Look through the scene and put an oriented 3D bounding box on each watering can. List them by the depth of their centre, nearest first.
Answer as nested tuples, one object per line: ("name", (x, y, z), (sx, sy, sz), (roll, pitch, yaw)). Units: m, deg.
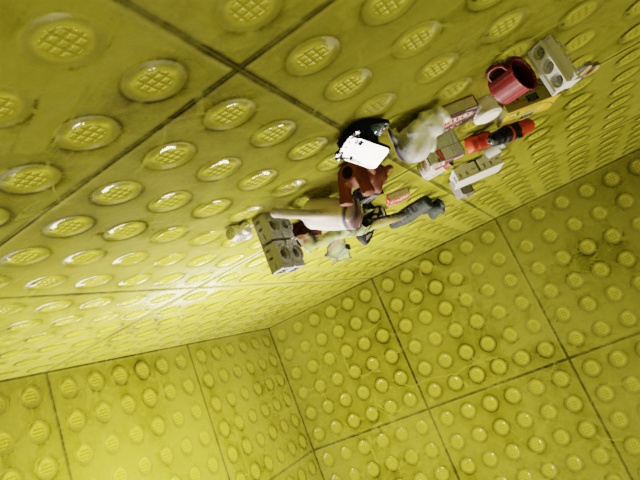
("watering can", (0.005, -0.079, 1.575), (0.224, 0.104, 0.349), (1, -176, 20))

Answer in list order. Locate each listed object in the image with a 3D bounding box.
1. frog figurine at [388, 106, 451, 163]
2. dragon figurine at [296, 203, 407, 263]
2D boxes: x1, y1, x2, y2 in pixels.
("frog figurine", (0.270, -0.271, 1.339), (0.158, 0.125, 0.135), (-17, 150, 28))
("dragon figurine", (0.111, -0.015, 1.852), (0.410, 0.125, 0.237), (1, 136, -30))
